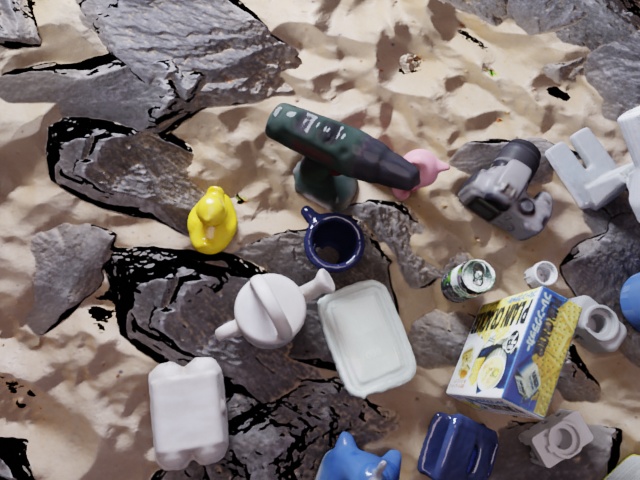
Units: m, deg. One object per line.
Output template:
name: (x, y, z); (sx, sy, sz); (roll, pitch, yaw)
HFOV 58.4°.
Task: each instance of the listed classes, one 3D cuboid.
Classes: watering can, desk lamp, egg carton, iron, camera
watering can: (-0.064, 0.093, 0.807); (0.101, 0.194, 0.173); (41, 76, 4)
desk lamp: (0.495, -0.114, 0.914); (0.118, 0.213, 0.203); (-31, 82, -12)
egg carton: (-0.187, 0.247, 0.821); (0.107, 0.069, 0.150); (-8, 78, -9)
iron: (0.038, 0.405, 0.774); (0.118, 0.141, 0.258); (20, 75, -2)
camera: (0.327, -0.093, 0.947); (0.143, 0.100, 0.137); (34, 75, 2)

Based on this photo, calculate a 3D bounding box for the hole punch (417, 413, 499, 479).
hole punch: (0.211, 0.314, 0.842); (0.101, 0.091, 0.109); (23, 75, -1)

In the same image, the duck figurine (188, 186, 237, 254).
duck figurine: (-0.167, -0.033, 0.880); (0.077, 0.086, 0.104); (11, 76, -4)

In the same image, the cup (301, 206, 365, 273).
cup: (0.008, 0.003, 0.889); (0.092, 0.095, 0.117); (-40, 84, -14)

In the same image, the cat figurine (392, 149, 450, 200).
cat figurine: (0.136, -0.120, 0.921); (0.128, 0.117, 0.067); (29, 75, 1)

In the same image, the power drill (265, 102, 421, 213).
power drill: (0.026, -0.113, 0.859); (0.229, 0.208, 0.076); (28, 75, 0)
